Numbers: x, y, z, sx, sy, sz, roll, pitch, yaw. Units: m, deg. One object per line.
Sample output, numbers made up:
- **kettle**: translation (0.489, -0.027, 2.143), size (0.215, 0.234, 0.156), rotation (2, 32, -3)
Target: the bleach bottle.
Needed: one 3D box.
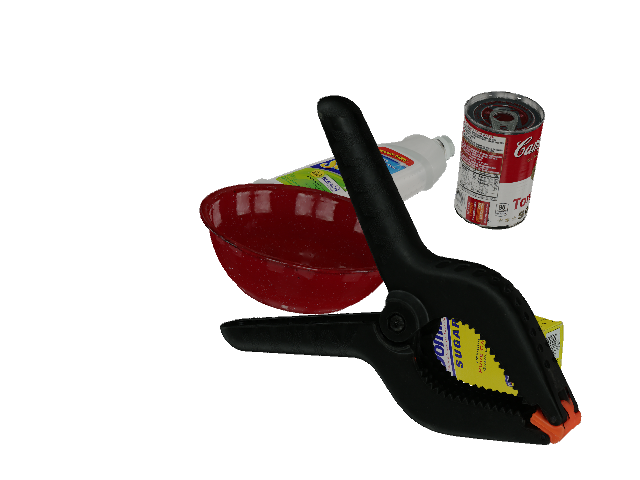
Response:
- **bleach bottle**: translation (0.049, -0.070, 1.245), size (0.250, 0.068, 0.103), rotation (-26, 44, -27)

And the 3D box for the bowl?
- **bowl**: translation (-0.015, 0.011, 0.807), size (0.162, 0.055, 0.162), rotation (10, 22, -4)

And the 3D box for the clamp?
- **clamp**: translation (0.048, 0.029, 0.566), size (0.210, 0.165, 0.036), rotation (29, 24, 26)

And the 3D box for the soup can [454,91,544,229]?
- **soup can**: translation (0.154, -0.069, 0.931), size (0.068, 0.102, 0.068), rotation (1, 36, -1)

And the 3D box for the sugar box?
- **sugar box**: translation (0.184, 0.117, 1.191), size (0.177, 0.093, 0.048), rotation (14, 18, 43)
